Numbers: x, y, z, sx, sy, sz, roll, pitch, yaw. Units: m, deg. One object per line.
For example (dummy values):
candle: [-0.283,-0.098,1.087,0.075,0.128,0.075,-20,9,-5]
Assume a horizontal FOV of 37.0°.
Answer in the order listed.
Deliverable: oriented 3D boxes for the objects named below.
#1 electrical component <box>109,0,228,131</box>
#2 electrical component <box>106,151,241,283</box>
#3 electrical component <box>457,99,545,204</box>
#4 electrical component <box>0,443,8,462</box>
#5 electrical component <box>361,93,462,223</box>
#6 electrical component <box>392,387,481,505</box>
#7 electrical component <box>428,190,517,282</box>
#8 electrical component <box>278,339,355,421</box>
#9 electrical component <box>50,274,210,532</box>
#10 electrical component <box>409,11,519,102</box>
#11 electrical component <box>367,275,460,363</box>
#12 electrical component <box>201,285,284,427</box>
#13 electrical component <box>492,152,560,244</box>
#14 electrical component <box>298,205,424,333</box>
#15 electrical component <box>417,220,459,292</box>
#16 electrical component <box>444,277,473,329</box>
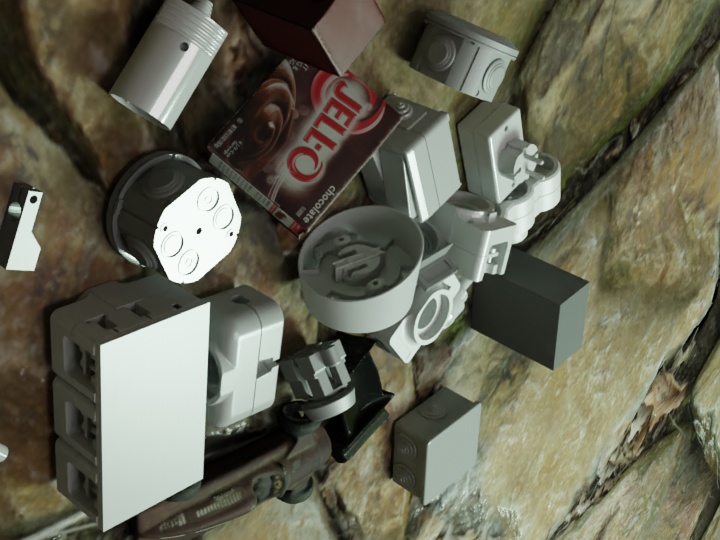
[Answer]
electrical component: [-0.116,-0.132,0.665,0.081,0.043,0.043,-60,146,-4]
electrical component: [-0.123,-0.035,0.714,0.080,0.051,0.080,-31,135,-38]
electrical component: [0.137,-0.103,0.984,0.047,0.076,0.083,-44,141,-25]
electrical component: [-0.242,0.106,0.668,0.035,0.035,0.061,-56,147,-10]
electrical component: [0.035,-0.093,0.870,0.061,0.062,0.096,-45,142,-24]
electrical component: [0.078,0.181,1.122,0.100,0.048,0.099,-30,134,-38]
electrical component: [0.087,-0.036,0.951,0.050,0.089,0.055,-14,123,-47]
electrical component: [-0.033,0.093,0.902,0.048,0.066,0.055,-28,99,-40]
electrical component: [-0.159,0.088,0.739,0.089,0.062,0.150,-23,129,-43]
electrical component: [0.083,-0.173,0.864,0.080,0.080,0.051,3,115,-53]
electrical component: [0.045,0.032,0.973,0.089,0.056,0.050,-54,145,-12]
electrical component: [-0.100,0.066,0.809,0.059,0.054,0.095,-19,127,-45]
electrical component: [0.145,-0.050,1.050,0.138,0.052,0.073,-40,139,-31]
electrical component: [0.000,0.000,0.857,0.099,0.099,0.064,-36,144,-33]
electrical component: [0.039,-0.014,0.920,0.042,0.081,0.063,-29,162,-37]
electrical component: [0.088,0.027,1.044,0.061,0.035,0.035,-46,142,-27]
